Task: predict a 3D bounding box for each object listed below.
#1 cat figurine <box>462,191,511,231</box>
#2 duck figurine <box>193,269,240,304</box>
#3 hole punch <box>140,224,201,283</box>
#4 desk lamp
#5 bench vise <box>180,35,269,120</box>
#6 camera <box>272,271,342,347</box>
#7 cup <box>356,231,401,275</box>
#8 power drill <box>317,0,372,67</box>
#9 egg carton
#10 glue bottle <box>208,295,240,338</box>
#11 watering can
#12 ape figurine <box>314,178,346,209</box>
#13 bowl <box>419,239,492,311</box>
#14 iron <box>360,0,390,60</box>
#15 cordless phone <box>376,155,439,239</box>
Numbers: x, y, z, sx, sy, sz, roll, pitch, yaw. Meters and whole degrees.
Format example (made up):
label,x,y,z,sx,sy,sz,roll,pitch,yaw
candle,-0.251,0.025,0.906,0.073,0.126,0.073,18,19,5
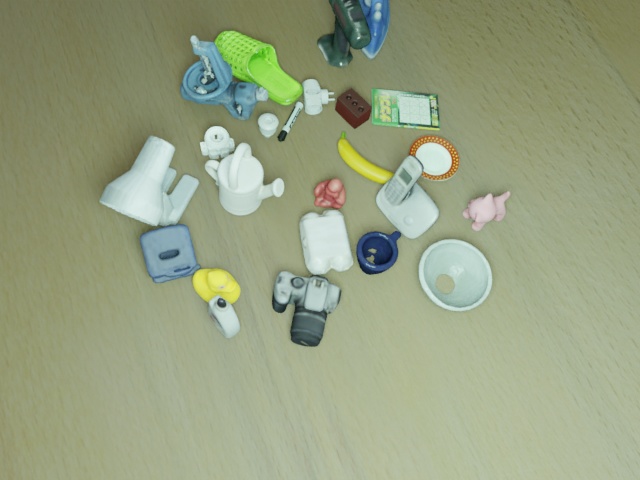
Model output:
label,x,y,z,sx,sy,sz,roll,pitch,yaw
cat figurine,0.392,-0.076,1.339,0.128,0.117,0.067,-27,73,-17
duck figurine,-0.218,0.089,1.202,0.104,0.086,0.077,24,66,3
hole punch,-0.315,0.029,1.211,0.109,0.091,0.101,-15,70,-14
desk lamp,-0.352,-0.108,1.196,0.118,0.213,0.203,22,66,2
bench vise,-0.224,-0.386,1.326,0.207,0.219,0.121,-2,68,-9
camera,-0.034,0.145,1.197,0.143,0.101,0.137,13,66,-2
cup,0.128,0.031,1.270,0.118,0.095,0.091,-40,77,-20
power drill,0.050,-0.550,1.439,0.076,0.208,0.229,-22,72,-16
egg carton,0.012,0.005,1.279,0.107,0.069,0.150,-8,69,-11
glue bottle,-0.193,0.143,1.136,0.037,0.173,0.078,-39,77,-20
watering can,-0.165,-0.138,1.245,0.173,0.194,0.101,1,67,-7
ape figurine,0.029,-0.113,1.317,0.076,0.092,0.077,-41,78,-21
bowl,0.293,0.087,1.281,0.167,0.074,0.167,3,67,-7
iron,0.143,-0.628,1.521,0.119,0.141,0.258,1,67,-7
cordless phone,0.210,-0.098,1.286,0.094,0.185,0.147,-38,77,-20
